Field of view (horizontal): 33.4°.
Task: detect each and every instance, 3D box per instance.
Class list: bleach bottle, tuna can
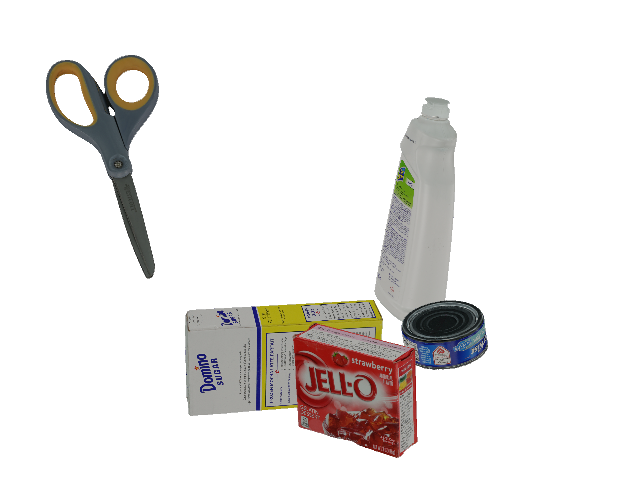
[{"bbox_3d":[0.119,-0.037,1.233,0.068,0.251,0.103,-1,22,-22],"label":"bleach bottle"},{"bbox_3d":[0.126,0.095,1.085,0.086,0.034,0.086,-9,24,4],"label":"tuna can"}]

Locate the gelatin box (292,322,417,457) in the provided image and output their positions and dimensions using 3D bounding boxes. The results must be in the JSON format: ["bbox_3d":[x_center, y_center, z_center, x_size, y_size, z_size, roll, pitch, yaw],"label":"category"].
[{"bbox_3d":[0.023,0.104,0.747,0.089,0.073,0.030,11,23,35],"label":"gelatin box"}]

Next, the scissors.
[{"bbox_3d":[-0.142,-0.070,0.824,0.096,0.202,0.016,-29,-21,-18],"label":"scissors"}]

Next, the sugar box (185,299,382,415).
[{"bbox_3d":[-0.035,0.106,0.976,0.176,0.093,0.048,-1,25,-8],"label":"sugar box"}]
